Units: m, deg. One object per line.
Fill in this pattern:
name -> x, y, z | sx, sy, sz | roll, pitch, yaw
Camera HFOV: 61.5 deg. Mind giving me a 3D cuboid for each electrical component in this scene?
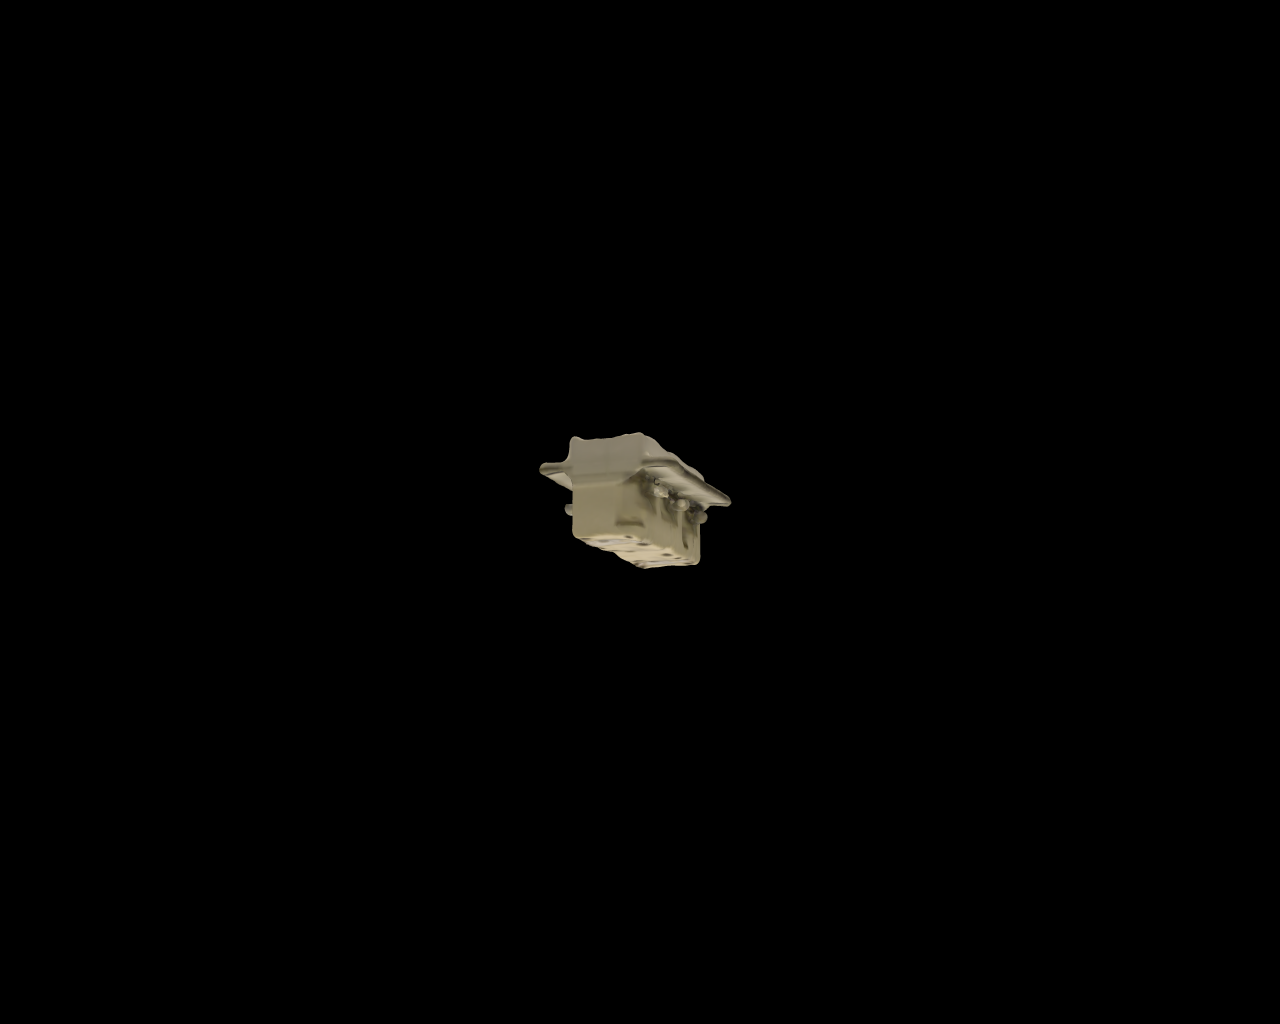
electrical component -> 0.001, -0.003, 0.650 | 0.079, 0.063, 0.121 | -4, -12, 19
